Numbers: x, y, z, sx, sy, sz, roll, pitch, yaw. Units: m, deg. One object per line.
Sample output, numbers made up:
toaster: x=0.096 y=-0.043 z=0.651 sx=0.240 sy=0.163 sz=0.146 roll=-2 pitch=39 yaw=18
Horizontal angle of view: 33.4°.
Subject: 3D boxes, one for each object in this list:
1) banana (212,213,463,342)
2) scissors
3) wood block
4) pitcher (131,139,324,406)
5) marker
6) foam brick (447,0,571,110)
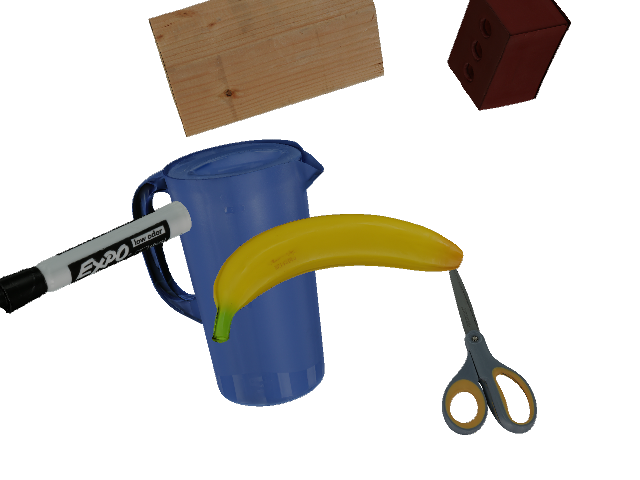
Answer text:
banana: x=0.004 y=0.015 z=0.749 sx=0.197 sy=0.069 sz=0.037 roll=-17 pitch=-13 yaw=-20
scissors: x=0.137 y=0.112 z=1.044 sx=0.096 sy=0.202 sz=0.016 roll=-22 pitch=-39 yaw=-12
wood block: x=-0.052 y=-0.189 z=1.048 sx=0.206 sy=0.091 sz=0.090 roll=-18 pitch=46 yaw=-5
pitcher: x=-0.075 y=0.032 z=1.027 sx=0.144 sy=0.243 sz=0.149 roll=-20 pitch=21 yaw=-32
marker: x=-0.124 y=0.008 z=0.581 sx=0.120 sy=0.020 sz=0.020 roll=-27 pitch=15 yaw=-33
foam brick: x=0.132 y=-0.140 z=0.758 sx=0.051 sy=0.053 sz=0.078 roll=-16 pitch=-31 yaw=-21
